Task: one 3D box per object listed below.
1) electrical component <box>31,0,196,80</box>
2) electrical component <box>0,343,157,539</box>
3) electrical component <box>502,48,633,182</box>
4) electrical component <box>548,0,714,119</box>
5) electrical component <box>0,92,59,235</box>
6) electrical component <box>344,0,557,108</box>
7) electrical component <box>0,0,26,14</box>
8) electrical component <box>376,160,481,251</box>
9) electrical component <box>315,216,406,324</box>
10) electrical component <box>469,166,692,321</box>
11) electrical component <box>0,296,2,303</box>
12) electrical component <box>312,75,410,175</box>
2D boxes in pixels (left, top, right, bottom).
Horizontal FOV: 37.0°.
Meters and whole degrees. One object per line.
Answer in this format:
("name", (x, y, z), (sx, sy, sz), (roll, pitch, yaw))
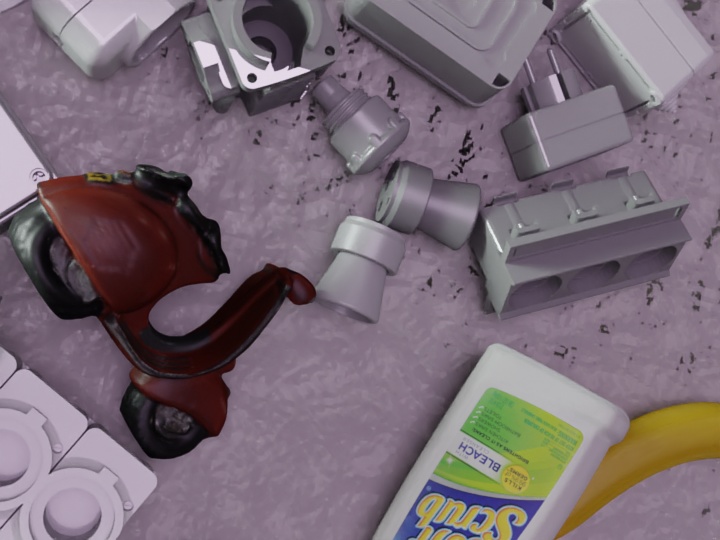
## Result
("electrical component", (-0.139, -0.162, 0.640), (0.059, 0.054, 0.095), (46, 77, -6))
("electrical component", (-0.199, 0.103, 0.601), (0.150, 0.062, 0.089), (42, 78, -7))
("electrical component", (0.128, -0.106, 0.702), (0.066, 0.047, 0.076), (-20, 91, -14))
("electrical component", (0.185, -0.147, 0.711), (0.061, 0.062, 0.096), (-41, 96, -13))
("electrical component", (-0.243, -0.061, 0.606), (0.109, 0.056, 0.108), (-35, 94, -13))
("electrical component", (0.056, -0.165, 0.684), (0.113, 0.057, 0.078), (33, 79, -9))
("electrical component", (-0.220, -0.192, 0.603), (0.099, 0.099, 0.064), (-29, 87, -14))
("electrical component", (0.043, -0.041, 0.678), (0.055, 0.045, 0.045), (18, 82, -11))
("electrical component", (0.000, 0.000, 0.665), (0.045, 0.045, 0.055), (24, 80, -11))
("electrical component", (0.137, -0.019, 0.686), (0.121, 0.078, 0.063), (-14, 60, -14))
("electrical component", (-0.220, 0.045, 0.541), (0.056, 0.050, 0.089), (26, 80, -9))
("electrical component", (-0.003, -0.094, 0.673), (0.048, 0.048, 0.062), (-44, 89, -13))
